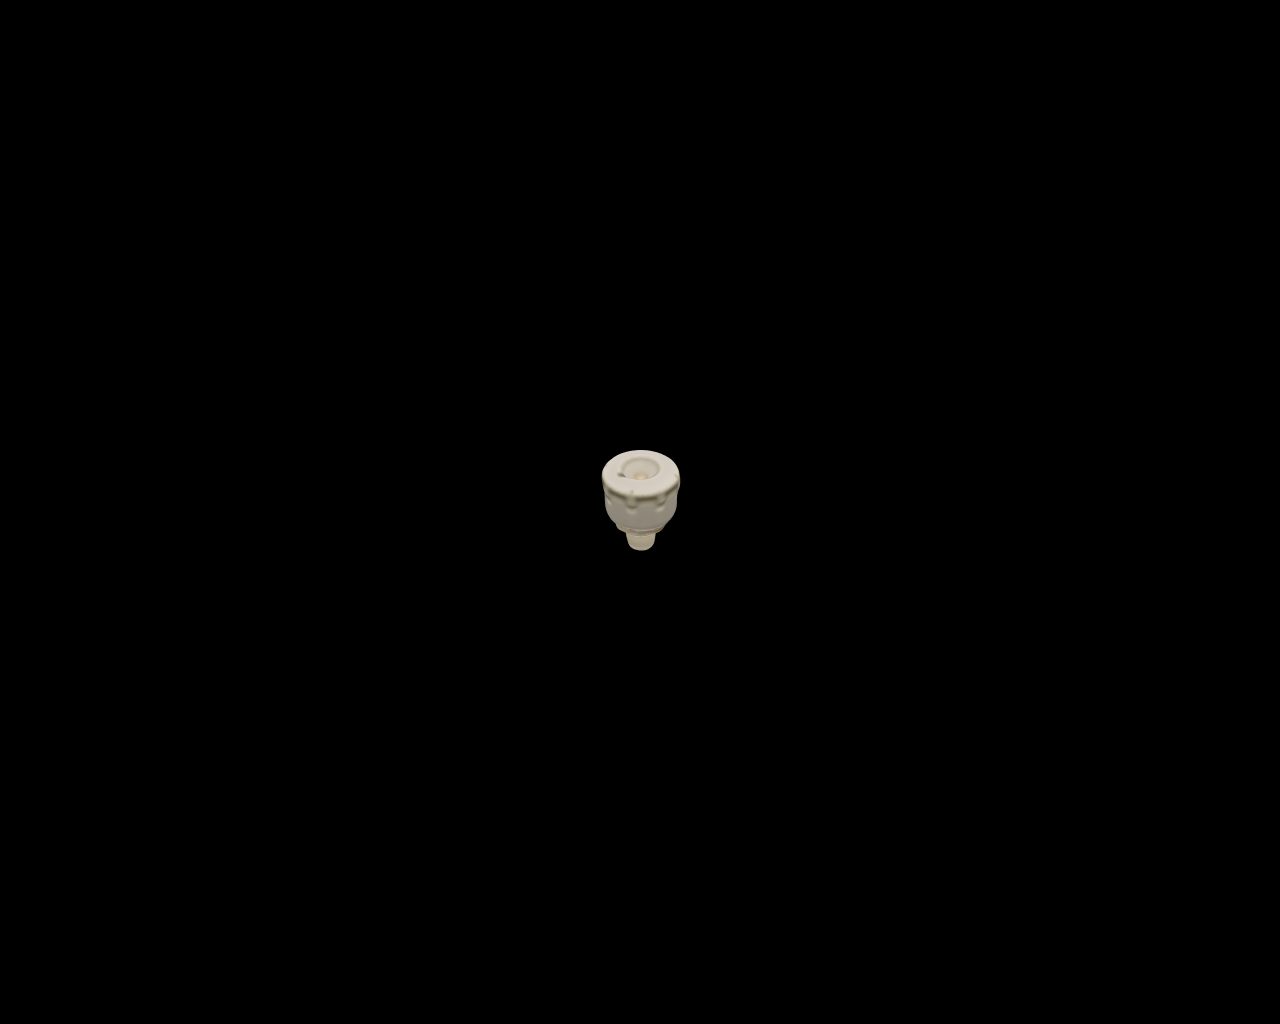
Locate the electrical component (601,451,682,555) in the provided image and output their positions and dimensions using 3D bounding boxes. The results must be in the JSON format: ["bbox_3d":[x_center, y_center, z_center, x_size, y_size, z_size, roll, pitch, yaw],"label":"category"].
[{"bbox_3d":[0.001,-0.003,0.650,0.048,0.062,0.048,0,38,0],"label":"electrical component"}]
